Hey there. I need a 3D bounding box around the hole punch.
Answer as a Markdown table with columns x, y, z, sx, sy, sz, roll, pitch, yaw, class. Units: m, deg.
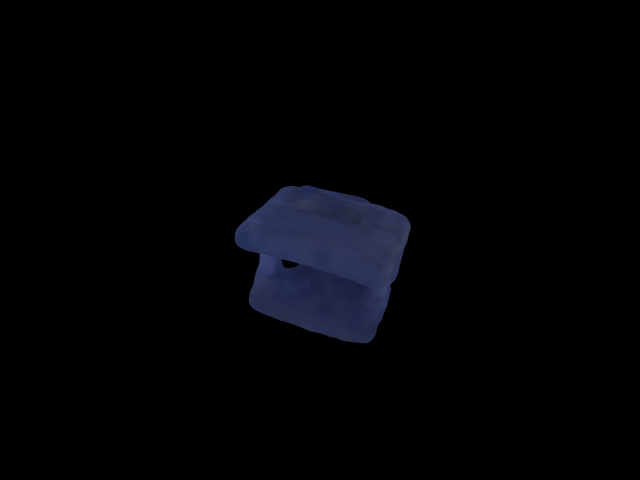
| x | y | z | sx | sy | sz | roll | pitch | yaw | class |
| --- | --- | --- | --- | --- | --- | --- | --- | --- | --- |
| 0.004 | 0.001 | 0.400 | 0.108 | 0.091 | 0.101 | 15 | 54 | 12 | hole punch |
